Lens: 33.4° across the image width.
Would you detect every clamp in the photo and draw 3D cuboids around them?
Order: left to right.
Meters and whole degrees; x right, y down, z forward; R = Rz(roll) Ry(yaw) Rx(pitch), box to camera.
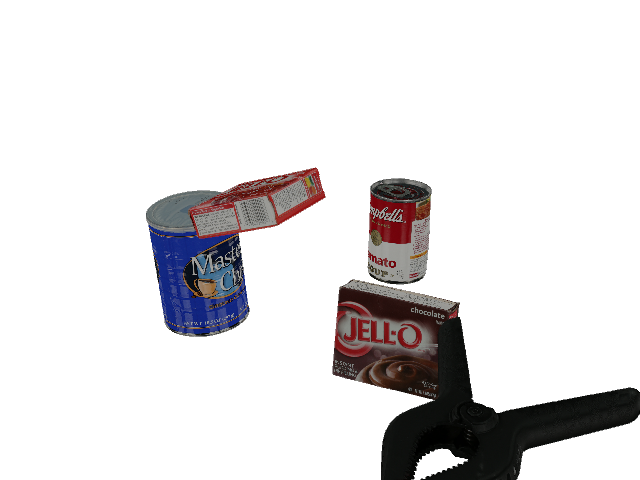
[{"bbox_3d":[0.101,0.126,0.747,0.209,0.036,0.165,-28,39,-36],"label":"clamp"}]

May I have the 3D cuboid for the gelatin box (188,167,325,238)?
[{"bbox_3d":[-0.053,-0.031,0.879,0.089,0.030,0.073,-9,14,37],"label":"gelatin box"}]

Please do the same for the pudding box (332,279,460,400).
[{"bbox_3d":[0.070,0.092,1.005,0.114,0.090,0.039,10,18,21],"label":"pudding box"}]

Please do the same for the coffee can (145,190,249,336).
[{"bbox_3d":[-0.141,0.026,1.239,0.103,0.140,0.103,-5,25,2],"label":"coffee can"}]

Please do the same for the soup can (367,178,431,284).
[{"bbox_3d":[0.087,-0.011,1.192,0.068,0.102,0.068,1,24,-1],"label":"soup can"}]
